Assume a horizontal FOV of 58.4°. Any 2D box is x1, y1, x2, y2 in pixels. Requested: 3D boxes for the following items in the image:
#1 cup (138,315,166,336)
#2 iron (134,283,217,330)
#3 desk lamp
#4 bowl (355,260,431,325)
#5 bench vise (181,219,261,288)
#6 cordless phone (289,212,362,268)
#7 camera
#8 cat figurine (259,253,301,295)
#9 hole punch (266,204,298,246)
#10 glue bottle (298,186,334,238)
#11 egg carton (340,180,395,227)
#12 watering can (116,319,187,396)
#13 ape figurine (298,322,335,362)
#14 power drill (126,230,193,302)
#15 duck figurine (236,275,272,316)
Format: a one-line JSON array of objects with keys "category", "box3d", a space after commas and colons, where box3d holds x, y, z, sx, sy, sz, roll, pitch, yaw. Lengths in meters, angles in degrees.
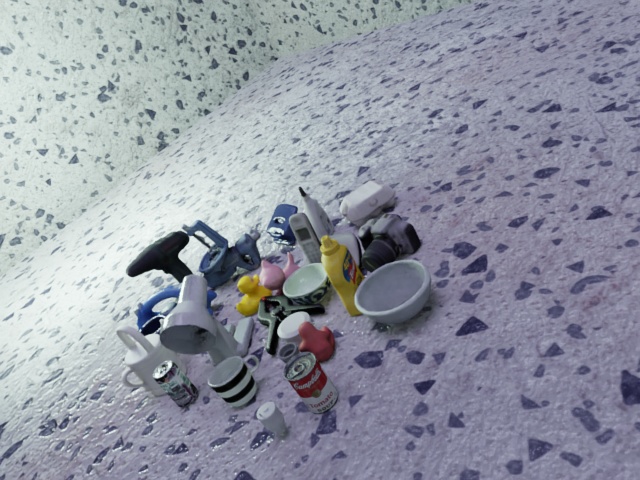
[{"category": "cup", "box3d": [-0.419, 0.260, 1.490, 0.117, 0.095, 0.091, -19, 30, 20]}, {"category": "iron", "box3d": [-0.414, 0.192, 1.547, 0.258, 0.142, 0.118, -24, 29, 12]}, {"category": "desk lamp", "box3d": [-0.262, 0.197, 1.319, 0.117, 0.214, 0.203, -20, 29, 17]}, {"category": "bowl", "box3d": [0.161, 0.121, 1.191, 0.167, 0.075, 0.167, -23, 29, 14]}, {"category": "bench vise", "box3d": [-0.283, 0.009, 1.638, 0.207, 0.220, 0.121, -38, 29, -14]}, {"category": "cordless phone", "box3d": [0.013, 0.005, 1.402, 0.147, 0.185, 0.094, -17, 31, 22]}, {"category": "camera", "box3d": [0.142, 0.008, 1.365, 0.142, 0.101, 0.137, 4, 43, 47]}, {"category": "cat figurine", "box3d": [-0.100, 0.089, 1.444, 0.067, 0.118, 0.128, 6, 44, 48]}, {"category": "hole punch", "box3d": [-0.105, -0.047, 1.699, 0.108, 0.091, 0.101, 8, 46, 49]}, {"category": "glue bottle", "box3d": [-0.016, -0.077, 1.577, 0.037, 0.173, 0.078, -15, 31, 26]}, {"category": "egg carton", "box3d": [0.132, -0.104, 1.591, 0.150, 0.069, 0.107, -34, 28, -8]}, {"category": "watering can", "box3d": [-0.409, 0.266, 1.365, 0.100, 0.194, 0.173, -15, 31, 25]}, {"category": "ape figurine", "box3d": [-0.014, 0.206, 1.198, 0.078, 0.092, 0.076, -29, 28, 2]}, {"category": "power drill", "box3d": [-0.434, 0.089, 1.663, 0.075, 0.209, 0.230, -9, 34, 34]}, {"category": "duck figurine", "box3d": [-0.183, 0.136, 1.479, 0.077, 0.086, 0.105, 8, 46, 49]}]
